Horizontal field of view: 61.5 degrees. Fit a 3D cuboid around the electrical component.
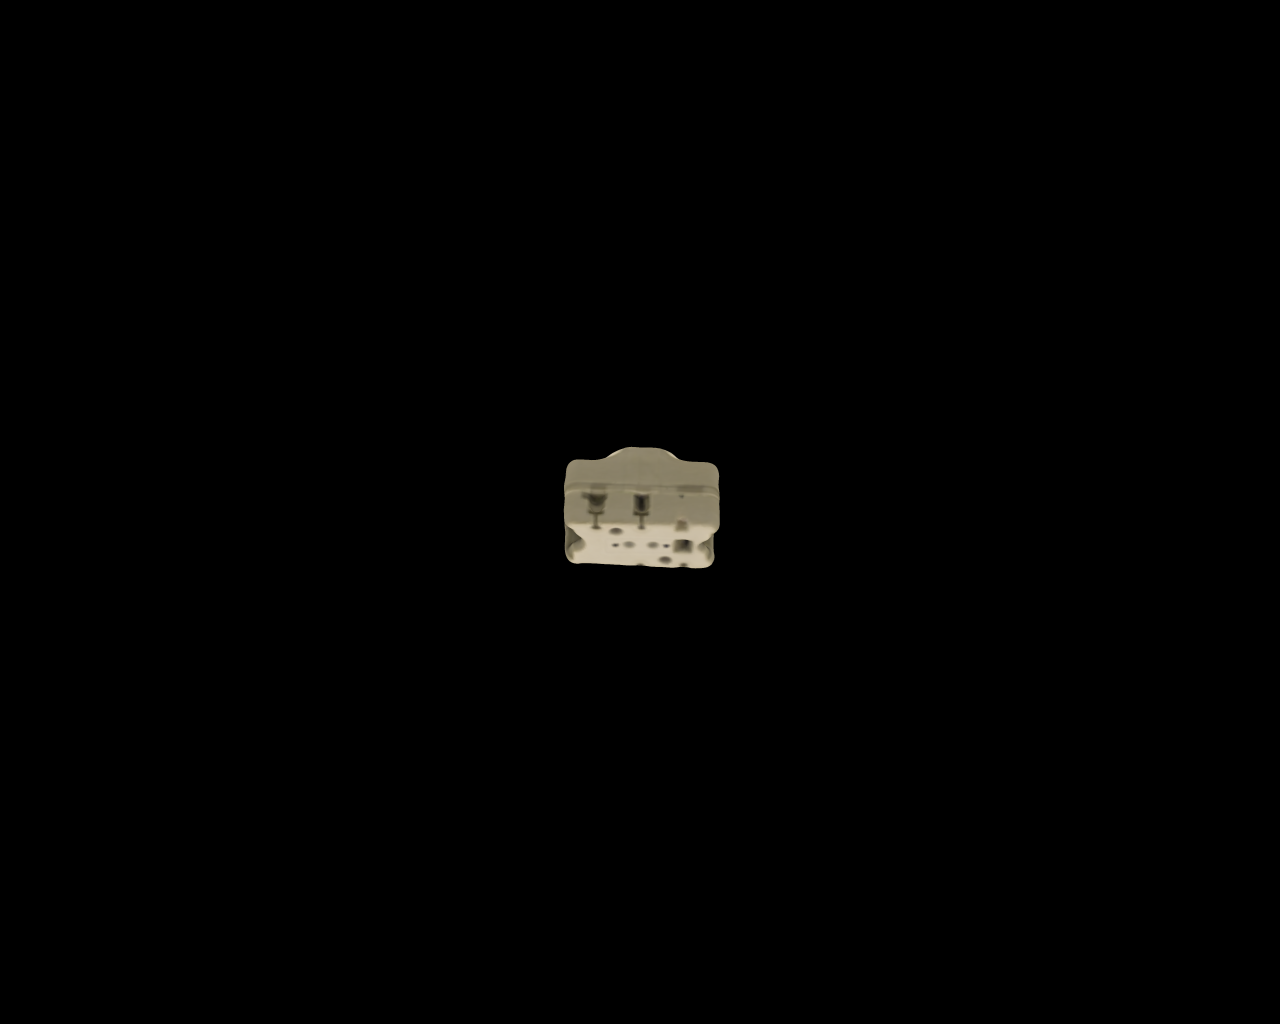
[{"bbox_3d":[0.001,-0.003,0.650,0.089,0.056,0.050,2,-36,-2],"label":"electrical component"}]
